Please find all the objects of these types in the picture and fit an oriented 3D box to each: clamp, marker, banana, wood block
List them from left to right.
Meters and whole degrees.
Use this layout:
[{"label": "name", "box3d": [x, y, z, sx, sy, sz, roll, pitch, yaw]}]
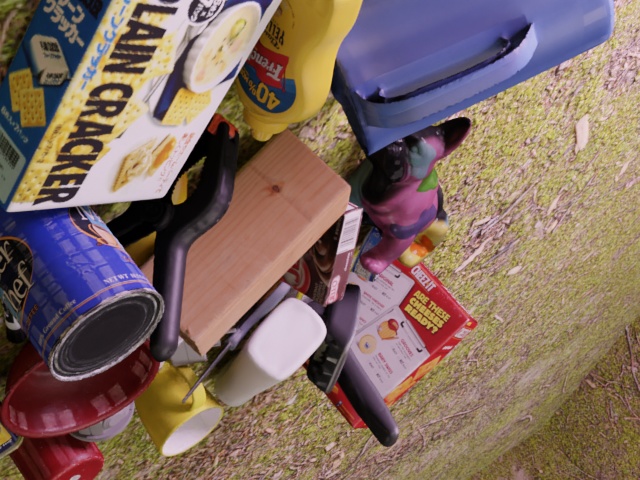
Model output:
[{"label": "marker", "box3d": [-0.274, 0.058, 0.951, 0.020, 0.020, 0.121, -28, 154, -27]}, {"label": "banana", "box3d": [-0.183, 0.013, 0.989, 0.198, 0.037, 0.069, -43, 157, 6]}, {"label": "clamp", "box3d": [-0.144, -0.018, 0.921, 0.210, 0.165, 0.036, -63, 149, -6]}, {"label": "wood block", "box3d": [-0.074, 0.003, 1.019, 0.206, 0.091, 0.090, -45, 172, -12]}]

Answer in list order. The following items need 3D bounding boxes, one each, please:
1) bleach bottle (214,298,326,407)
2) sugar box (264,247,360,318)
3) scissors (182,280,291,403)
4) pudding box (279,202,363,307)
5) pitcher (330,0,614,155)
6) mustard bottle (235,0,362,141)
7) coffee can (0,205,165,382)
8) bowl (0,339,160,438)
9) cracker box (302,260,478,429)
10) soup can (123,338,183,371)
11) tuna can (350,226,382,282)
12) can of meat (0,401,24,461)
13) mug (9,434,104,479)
[{"label": "bleach bottle", "box3d": [-0.076, 0.152, 1.326, 0.102, 0.068, 0.251, -46, 180, -25]}, {"label": "sugar box", "box3d": [-0.017, 0.069, 1.344, 0.093, 0.048, 0.176, -26, 157, -33]}, {"label": "scissors", "box3d": [-0.085, 0.101, 1.211, 0.096, 0.016, 0.201, -39, -169, 40]}, {"label": "pudding box", "box3d": [-0.007, 0.001, 1.138, 0.039, 0.090, 0.113, -16, 127, -49]}, {"label": "pitcher", "box3d": [0.124, -0.172, 0.909, 0.243, 0.149, 0.145, -22, 163, 0]}, {"label": "mustard bottle", "box3d": [-0.028, -0.152, 0.859, 0.058, 0.096, 0.192, -26, 153, -33]}, {"label": "coffee can", "box3d": [-0.204, 0.026, 0.846, 0.102, 0.140, 0.103, -34, 156, -17]}, {"label": "bowl", "box3d": [-0.239, 0.123, 1.034, 0.162, 0.055, 0.162, -23, 149, -15]}, {"label": "cracker box", "box3d": [0.079, 0.124, 1.440, 0.214, 0.164, 0.072, -44, 159, 9]}, {"label": "soup can", "box3d": [-0.164, 0.078, 1.099, 0.102, 0.068, 0.068, -51, 155, 22]}, {"label": "tuna can", "box3d": [0.073, 0.010, 1.350, 0.086, 0.034, 0.086, -59, 172, -15]}, {"label": "can of meat", "box3d": [-0.347, 0.187, 1.025, 0.102, 0.057, 0.084, -34, 155, -16]}, {"label": "mug", "box3d": [-0.295, 0.239, 1.168, 0.093, 0.081, 0.117, -13, 145, -48]}]
